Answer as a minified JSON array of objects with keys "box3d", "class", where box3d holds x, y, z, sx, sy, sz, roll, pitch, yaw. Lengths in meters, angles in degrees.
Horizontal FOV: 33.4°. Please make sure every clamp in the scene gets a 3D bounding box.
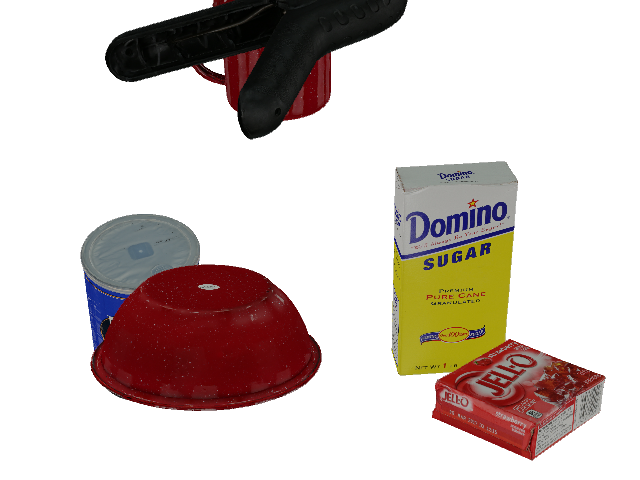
[{"box3d":[-0.010,-0.106,0.530,0.171,0.039,0.120,-32,47,-19],"class":"clamp"}]

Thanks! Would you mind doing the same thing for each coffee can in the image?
[{"box3d":[-0.158,0.061,0.967,0.103,0.140,0.103,2,40,-2],"class":"coffee can"}]

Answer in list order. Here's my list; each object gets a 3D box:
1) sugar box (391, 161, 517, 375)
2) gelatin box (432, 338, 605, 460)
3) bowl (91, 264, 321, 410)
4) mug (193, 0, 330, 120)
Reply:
[{"box3d":[0.107,0.025,0.873,0.093,0.176,0.048,-4,30,-4],"class":"sugar box"},{"box3d":[0.126,0.098,0.674,0.073,0.030,0.089,20,26,38],"class":"gelatin box"},{"box3d":[-0.078,0.057,0.741,0.162,0.055,0.162,1,19,-1],"class":"bowl"},{"box3d":[-0.045,-0.143,0.811,0.117,0.081,0.093,2,33,5],"class":"mug"}]
